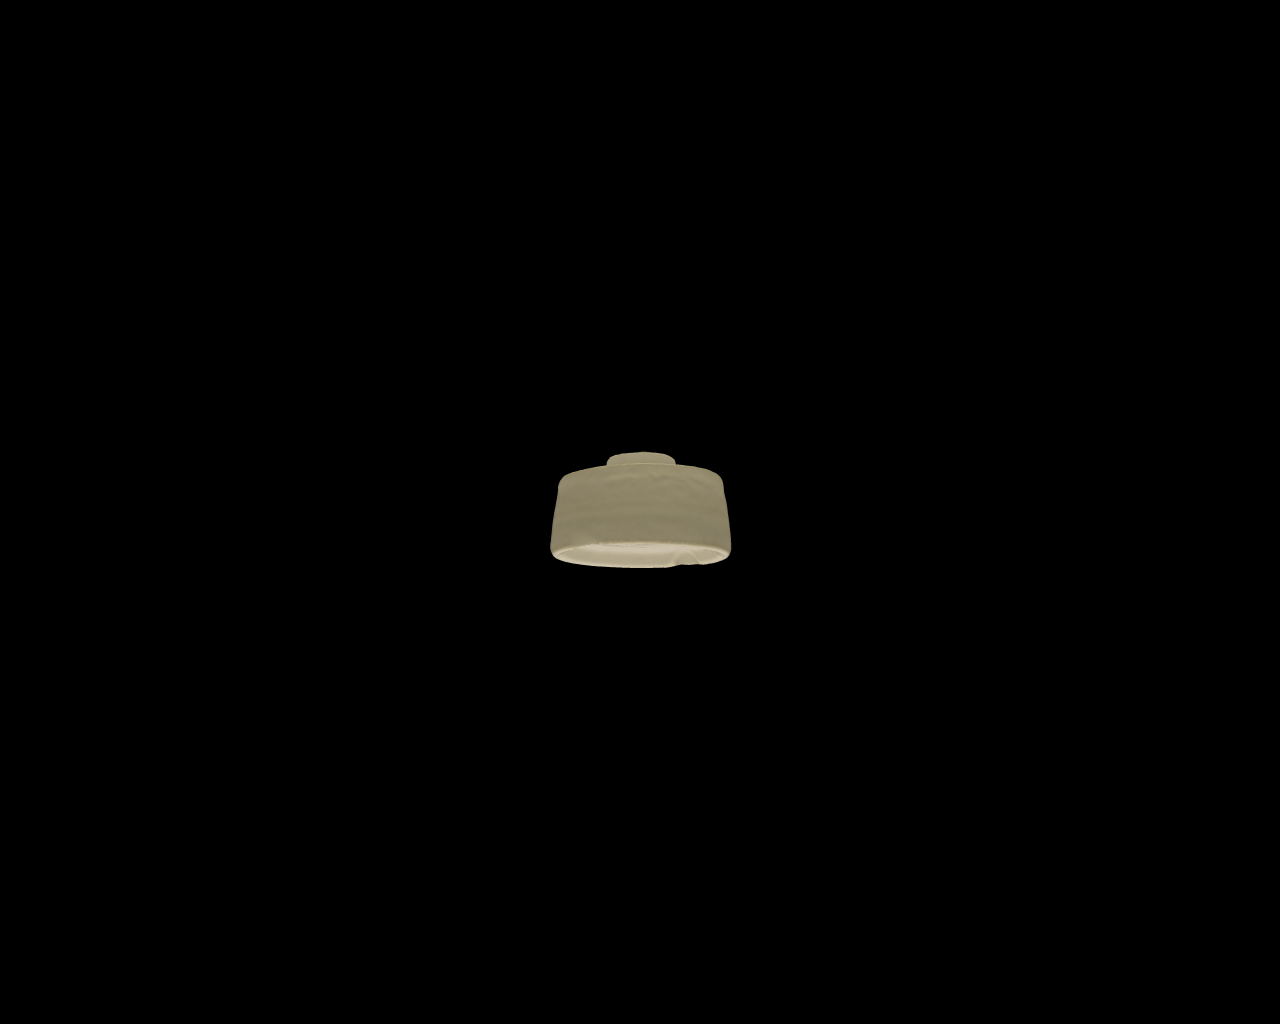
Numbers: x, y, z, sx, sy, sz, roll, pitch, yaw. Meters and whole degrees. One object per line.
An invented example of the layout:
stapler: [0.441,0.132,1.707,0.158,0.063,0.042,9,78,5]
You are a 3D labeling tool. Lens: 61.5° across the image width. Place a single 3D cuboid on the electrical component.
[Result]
electrical component: [0.001,-0.003,0.650,0.108,0.060,0.108,0,-10,0]
